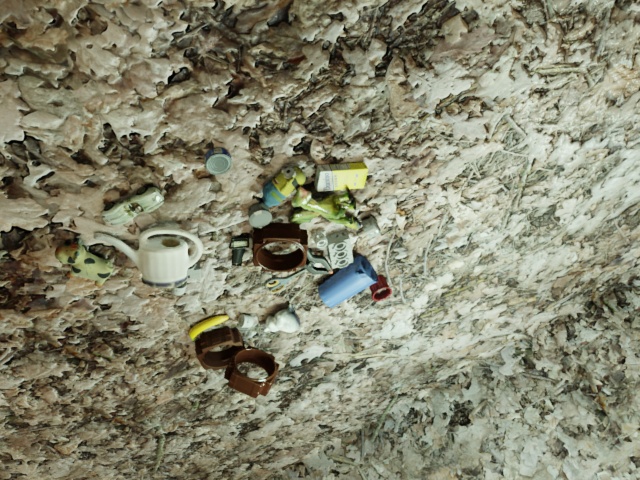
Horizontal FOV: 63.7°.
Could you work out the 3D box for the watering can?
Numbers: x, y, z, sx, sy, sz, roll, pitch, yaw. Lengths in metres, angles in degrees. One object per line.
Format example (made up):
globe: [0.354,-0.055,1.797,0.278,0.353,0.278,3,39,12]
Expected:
watering can: [-0.574,0.057,1.747,0.348,0.106,0.220,0,116,-12]

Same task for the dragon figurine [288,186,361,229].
dragon figurine: [0.006,-0.094,1.869,0.242,0.124,0.404,-6,158,12]

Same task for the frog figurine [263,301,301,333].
frog figurine: [-0.169,0.361,2.234,0.160,0.124,0.135,-33,158,-6]
